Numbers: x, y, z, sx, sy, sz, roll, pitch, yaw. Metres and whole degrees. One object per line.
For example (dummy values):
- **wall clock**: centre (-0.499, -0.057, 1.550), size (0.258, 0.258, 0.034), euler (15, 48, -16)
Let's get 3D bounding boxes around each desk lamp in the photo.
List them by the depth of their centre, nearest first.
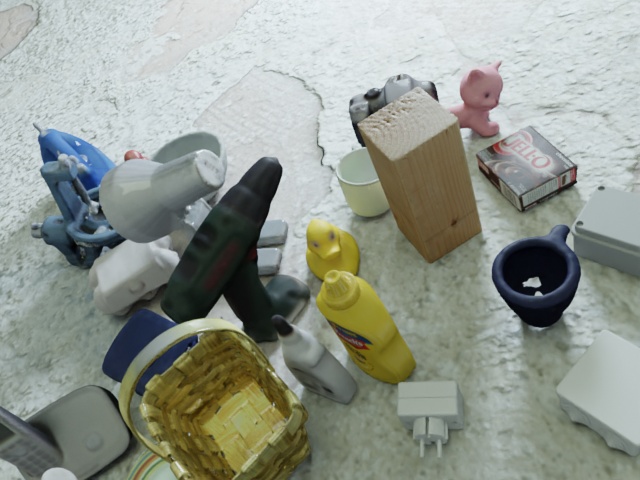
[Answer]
- **desk lamp**: centre (-0.181, -0.041, 0.839), size (0.202, 0.214, 0.118), euler (-7, 52, 19)

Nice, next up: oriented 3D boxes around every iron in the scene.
- **iron**: centre (-0.459, -0.139, 1.090), size (0.119, 0.142, 0.257), euler (-46, 50, -14)

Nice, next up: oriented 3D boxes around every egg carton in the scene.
- **egg carton**: centre (-0.294, 0.053, 0.914), size (0.150, 0.070, 0.107), euler (-33, 48, -3)

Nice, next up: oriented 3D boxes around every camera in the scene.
- **camera**: centre (0.116, -0.182, 0.894), size (0.143, 0.101, 0.137), euler (-11, 51, 17)

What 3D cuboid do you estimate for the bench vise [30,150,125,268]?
- **bench vise**: centre (-0.398, -0.039, 0.931), size (0.207, 0.220, 0.121), euler (-25, 48, 4)

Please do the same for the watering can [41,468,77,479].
- **watering can**: centre (-0.349, 0.325, 0.640), size (0.100, 0.195, 0.173), euler (21, 65, 35)

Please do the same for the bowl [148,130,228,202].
- **bowl**: centre (-0.228, -0.110, 1.009), size (0.167, 0.075, 0.167), euler (-12, 50, 15)

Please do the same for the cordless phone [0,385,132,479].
- **cordless phone**: centre (-0.342, 0.232, 0.716), size (0.147, 0.185, 0.094), euler (-34, 48, -3)

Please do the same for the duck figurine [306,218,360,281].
- **duck figurine**: centre (0.007, 0.003, 0.807), size (0.077, 0.086, 0.104), euler (-27, 48, 2)

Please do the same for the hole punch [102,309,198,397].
- **hole punch**: centre (-0.221, 0.159, 0.783), size (0.100, 0.091, 0.109), euler (10, 59, 30)

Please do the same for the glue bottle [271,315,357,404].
- **glue bottle**: centre (-0.015, 0.132, 0.656), size (0.077, 0.174, 0.037), euler (15, 62, 33)

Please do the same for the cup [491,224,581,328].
- **cup**: centre (0.254, 0.047, 0.655), size (0.091, 0.095, 0.118), euler (23, 66, 36)

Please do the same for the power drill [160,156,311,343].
- **power drill**: centre (-0.093, 0.034, 0.744), size (0.075, 0.209, 0.230), euler (23, 66, 36)

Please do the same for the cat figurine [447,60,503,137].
- **cat figurine**: centre (0.221, -0.209, 0.856), size (0.127, 0.118, 0.067), euler (-23, 48, 6)

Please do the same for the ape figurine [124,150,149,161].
- **ape figurine**: centre (-0.328, -0.127, 1.056), size (0.078, 0.092, 0.076), euler (-40, 49, -9)
